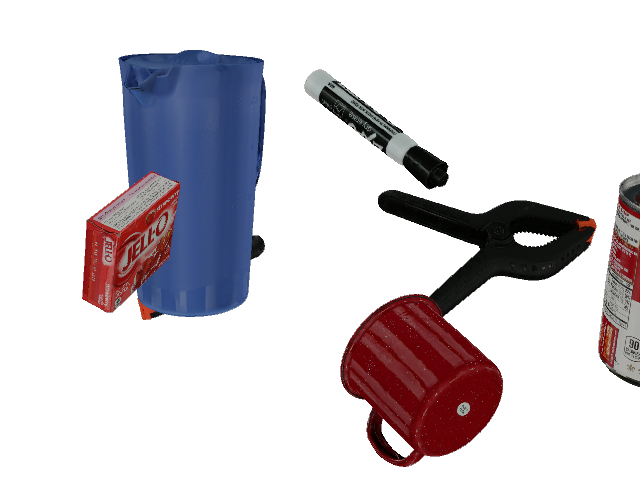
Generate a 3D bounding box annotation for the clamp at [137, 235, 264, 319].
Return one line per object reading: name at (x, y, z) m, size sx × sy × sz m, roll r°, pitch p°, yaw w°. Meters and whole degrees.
clamp at (-0.142, 0.034, 1.220) m, size 0.120 × 0.039 × 0.171 m, roll -2°, pitch 33°, yaw 26°

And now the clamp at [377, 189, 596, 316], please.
clamp at (0.168, 0.011, 1.036) m, size 0.210 × 0.164 × 0.036 m, roll -2°, pitch -42°, yaw -5°

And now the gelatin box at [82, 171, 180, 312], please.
gelatin box at (-0.141, 0.000, 0.796) m, size 0.030 × 0.073 × 0.089 m, roll 23°, pitch 35°, yaw 13°

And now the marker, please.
marker at (0.035, -0.069, 0.665) m, size 0.121 × 0.020 × 0.020 m, roll 42°, pitch 25°, yaw 31°

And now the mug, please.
mug at (0.069, 0.109, 0.761) m, size 0.093 × 0.117 × 0.082 m, roll 9°, pitch 24°, yaw -42°

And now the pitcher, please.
pitcher at (-0.115, -0.059, 1.018) m, size 0.149 × 0.243 × 0.145 m, roll -2°, pitch 15°, yaw -14°

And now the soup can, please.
soup can at (0.188, 0.022, 0.572) m, size 0.068 × 0.102 × 0.068 m, roll 0°, pitch 25°, yaw 0°
